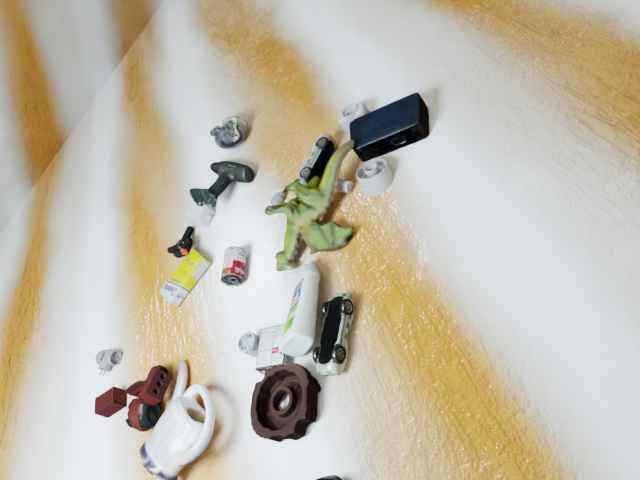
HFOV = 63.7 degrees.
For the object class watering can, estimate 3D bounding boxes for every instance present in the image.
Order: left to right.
[{"bbox_3d":[-0.360,0.457,1.304,0.225,0.103,0.350,-54,29,-6],"label":"watering can"}]

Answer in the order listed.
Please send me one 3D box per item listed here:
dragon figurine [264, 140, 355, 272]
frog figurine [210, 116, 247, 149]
[{"bbox_3d":[0.004,-0.072,1.431,0.408,0.121,0.246,-43,65,9],"label":"dragon figurine"},{"bbox_3d":[-0.338,-0.412,1.975,0.136,0.122,0.161,-49,6,9],"label":"frog figurine"}]
